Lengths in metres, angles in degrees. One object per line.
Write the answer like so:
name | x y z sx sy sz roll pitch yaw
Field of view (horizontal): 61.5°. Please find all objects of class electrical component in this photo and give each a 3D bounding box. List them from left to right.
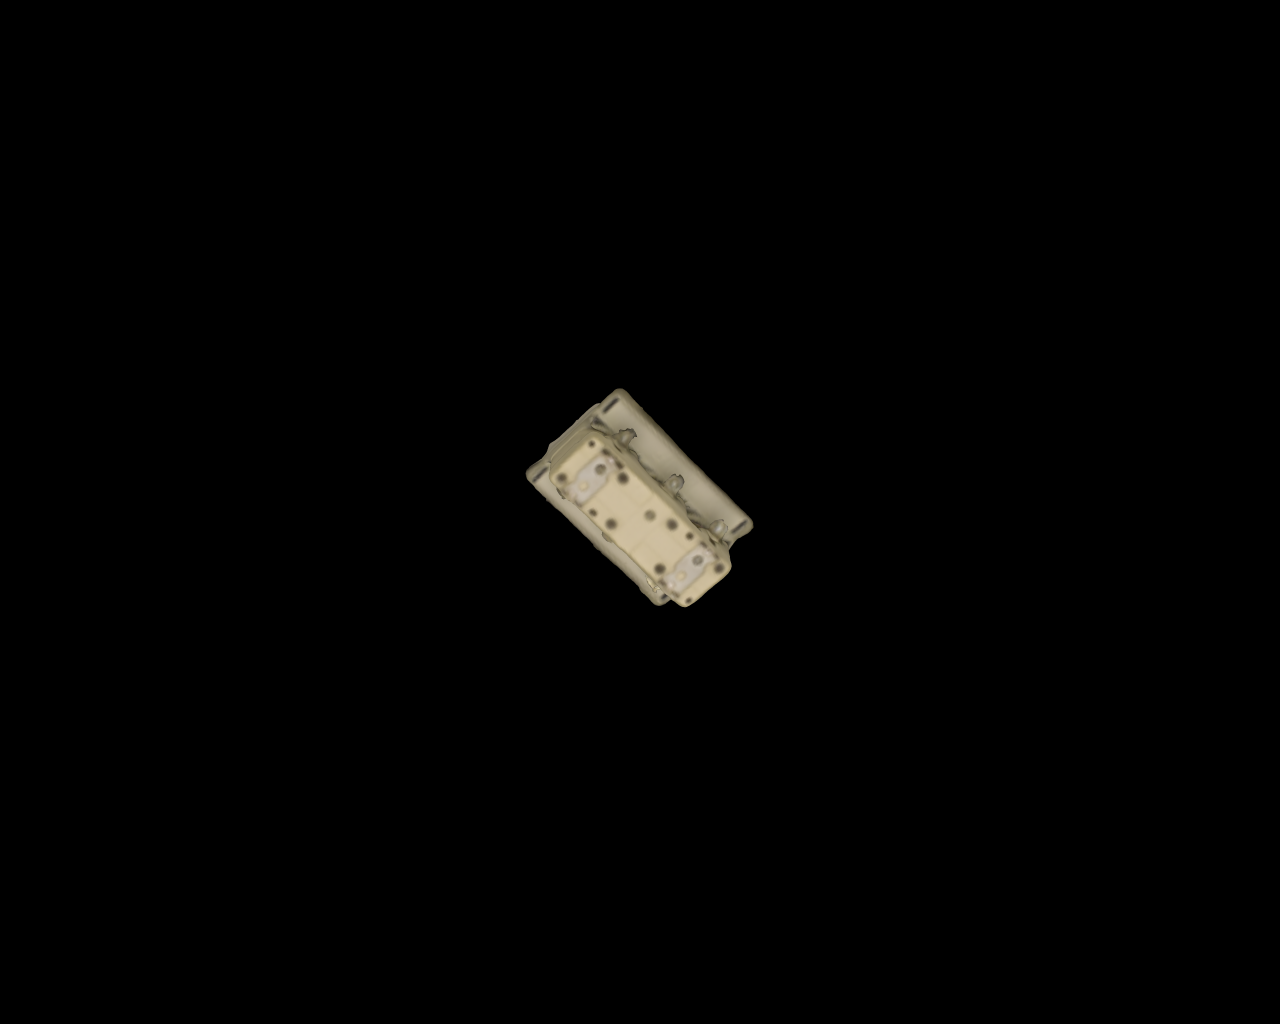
electrical component | 0.001 -0.003 0.650 0.078 0.121 0.063 -41 15 14
